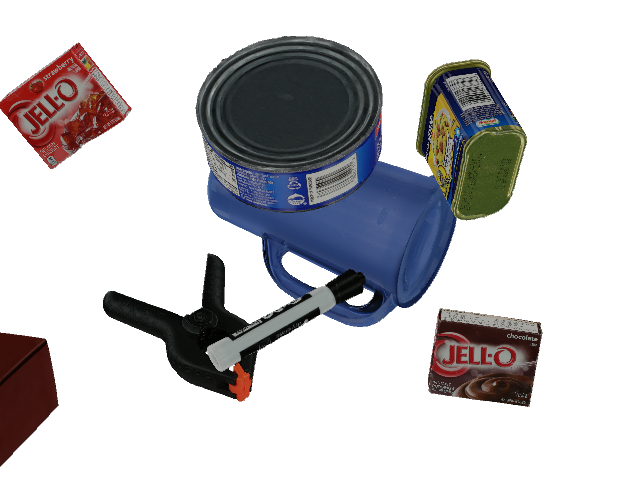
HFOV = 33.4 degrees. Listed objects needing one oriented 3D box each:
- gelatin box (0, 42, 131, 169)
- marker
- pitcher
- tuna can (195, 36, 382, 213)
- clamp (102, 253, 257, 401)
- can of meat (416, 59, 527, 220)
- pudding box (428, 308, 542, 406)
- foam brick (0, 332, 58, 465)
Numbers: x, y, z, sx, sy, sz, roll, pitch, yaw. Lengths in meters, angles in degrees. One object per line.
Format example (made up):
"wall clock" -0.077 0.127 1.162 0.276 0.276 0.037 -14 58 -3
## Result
"gelatin box" -0.221 -0.115 0.919 0.089 0.073 0.030 -30 20 19
"marker" -0.020 0.052 0.720 0.121 0.020 0.020 -28 11 -21
"pitcher" 0.004 -0.025 1.087 0.243 0.145 0.149 22 27 23
"tuna can" -0.013 -0.054 0.499 0.086 0.086 0.034 0 -38 5
"clamp" -0.102 0.074 0.953 0.120 0.039 0.172 -33 53 -26
"can of meat" 0.121 -0.079 0.862 0.057 0.084 0.102 -10 -41 -13
"pudding box" 0.178 0.127 1.161 0.113 0.090 0.039 6 23 4
"foam brick" -0.210 0.099 0.668 0.053 0.051 0.078 6 29 21
